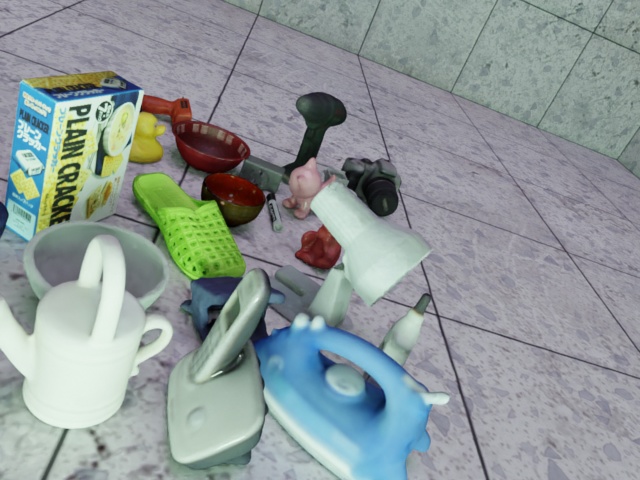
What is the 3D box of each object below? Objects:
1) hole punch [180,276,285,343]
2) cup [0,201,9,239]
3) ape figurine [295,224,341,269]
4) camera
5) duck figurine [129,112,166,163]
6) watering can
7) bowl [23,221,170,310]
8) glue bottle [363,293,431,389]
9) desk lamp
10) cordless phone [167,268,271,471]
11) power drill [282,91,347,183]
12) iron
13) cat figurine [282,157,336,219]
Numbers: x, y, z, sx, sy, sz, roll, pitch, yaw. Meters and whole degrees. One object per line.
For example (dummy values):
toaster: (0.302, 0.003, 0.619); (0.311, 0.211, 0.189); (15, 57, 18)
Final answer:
hole punch: (-0.116, 0.079, 0.762); (0.109, 0.091, 0.100); (2, 35, -36)
cup: (-0.426, -0.002, 0.654); (0.118, 0.095, 0.091); (12, 30, -22)
ape figurine: (0.009, 0.004, 0.988); (0.076, 0.092, 0.077); (7, 32, -29)
camera: (0.122, -0.123, 1.283); (0.143, 0.101, 0.136); (16, 29, -16)
duck figurine: (-0.336, -0.197, 1.068); (0.105, 0.086, 0.077); (-1, 37, -39)
watering can: (-0.230, 0.084, 0.555); (0.100, 0.194, 0.173); (40, 32, 27)
bowl: (-0.275, 0.051, 0.703); (0.168, 0.074, 0.167); (19, 29, -10)
glue bottle: (0.101, 0.138, 0.744); (0.037, 0.173, 0.078); (26, 28, 3)
desk lamp: (0.032, 0.036, 0.820); (0.203, 0.213, 0.118); (34, 29, 17)
cordless phone: (-0.092, 0.130, 0.592); (0.094, 0.185, 0.147); (10, 31, -25)
power drill: (-0.020, -0.221, 1.225); (0.075, 0.208, 0.230); (30, 29, 11)
iron: (0.022, 0.163, 0.673); (0.257, 0.141, 0.119); (34, 29, 16)
cat figurine: (-0.017, -0.104, 1.125); (0.128, 0.117, 0.067); (-7, 41, -45)
